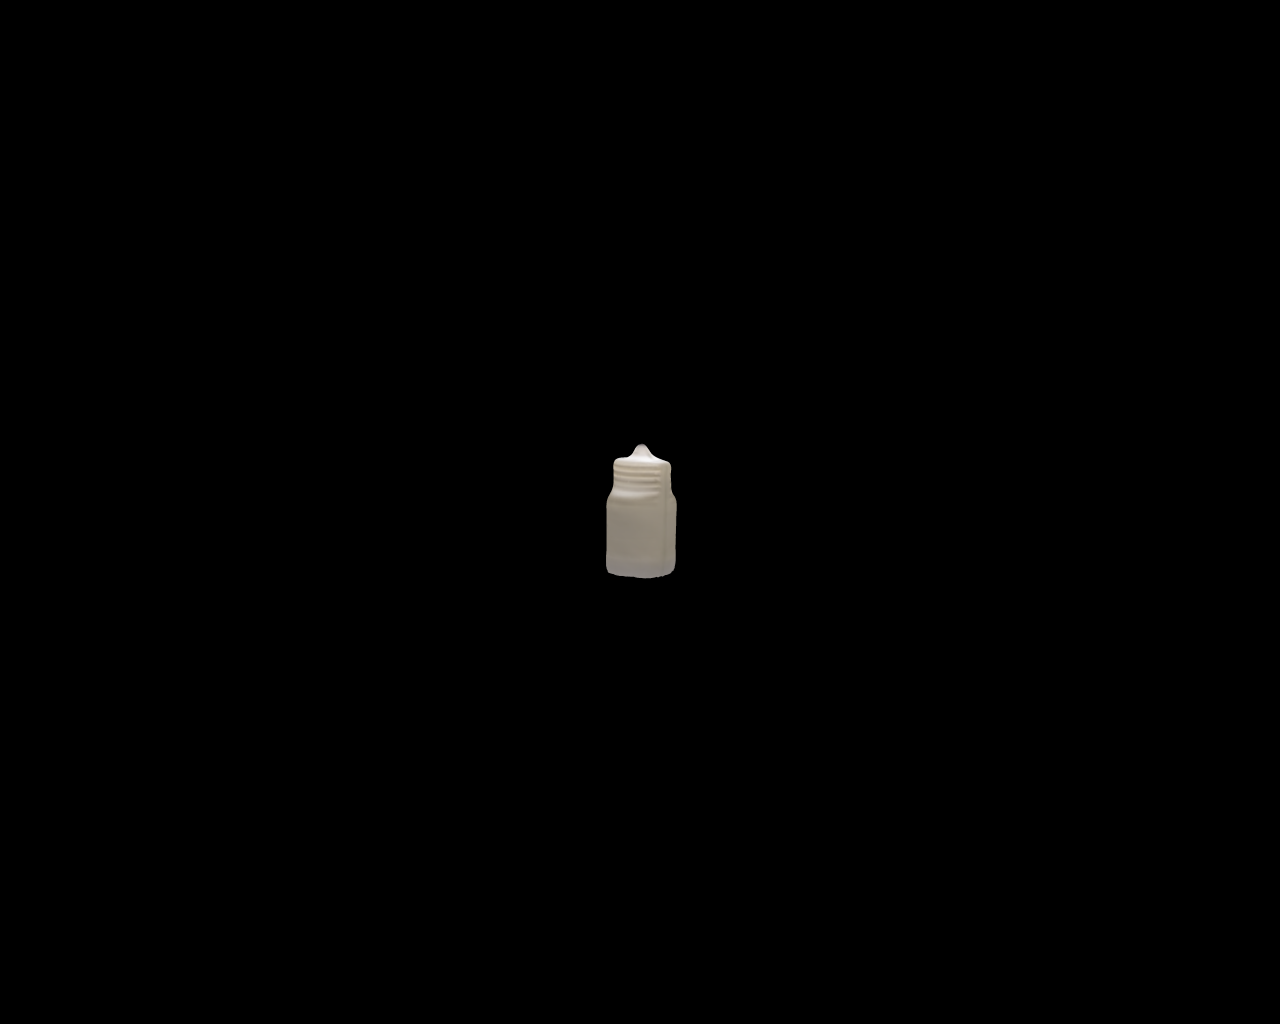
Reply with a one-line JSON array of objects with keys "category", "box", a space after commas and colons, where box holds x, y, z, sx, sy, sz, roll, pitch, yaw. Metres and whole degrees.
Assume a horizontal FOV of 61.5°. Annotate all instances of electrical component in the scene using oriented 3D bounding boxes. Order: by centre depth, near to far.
[{"category": "electrical component", "box": [0.001, -0.003, 0.650, 0.043, 0.080, 0.043, 0, 9, 0]}]
